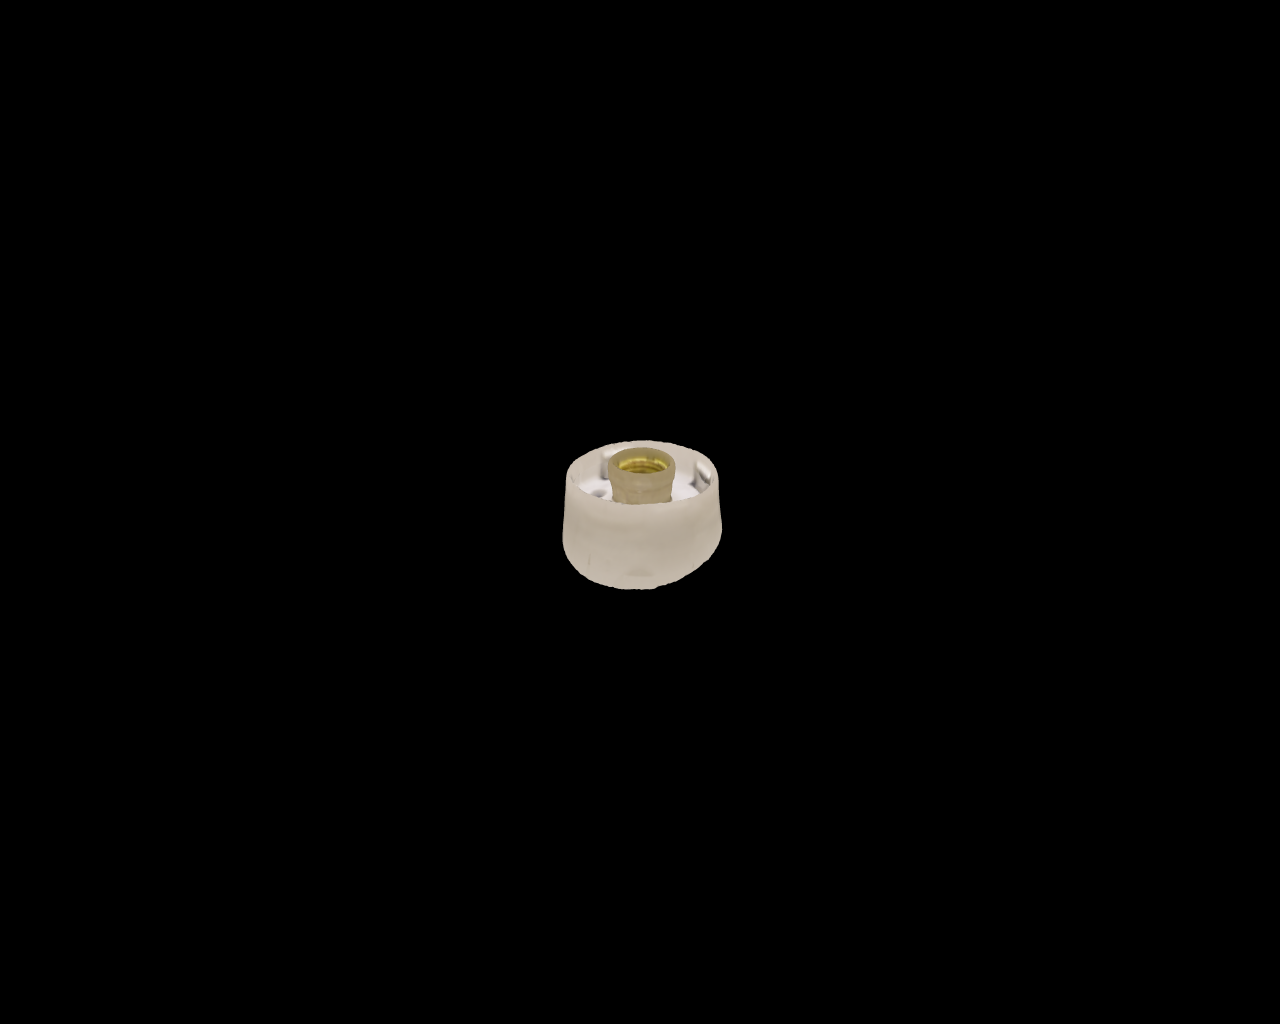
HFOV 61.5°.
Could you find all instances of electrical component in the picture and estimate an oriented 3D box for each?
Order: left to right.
[{"bbox_3d":[0.001,-0.003,0.650,0.099,0.064,0.099,0,28,0],"label":"electrical component"}]
